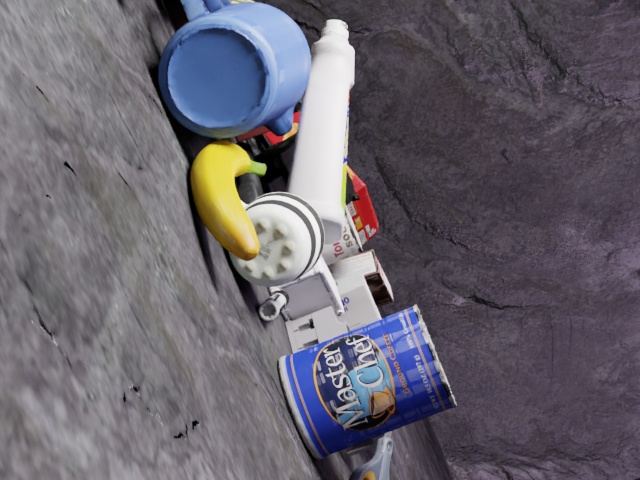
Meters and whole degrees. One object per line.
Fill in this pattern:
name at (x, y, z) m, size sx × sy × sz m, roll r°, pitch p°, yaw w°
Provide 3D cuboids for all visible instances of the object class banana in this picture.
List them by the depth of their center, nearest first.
banana at (-0.079, -0.045, 0.913) m, size 0.198 × 0.069 × 0.037 m, roll -89°, pitch -159°, yaw -64°

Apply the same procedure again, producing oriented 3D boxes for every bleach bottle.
bleach bottle at (0.004, -0.127, 1.174) m, size 0.102 × 0.068 × 0.251 m, roll 83°, pitch 13°, yaw -74°

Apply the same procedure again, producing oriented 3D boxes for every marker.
marker at (-0.044, 0.064, 1.054) m, size 0.121 × 0.020 × 0.020 m, roll -32°, pitch 100°, yaw -86°

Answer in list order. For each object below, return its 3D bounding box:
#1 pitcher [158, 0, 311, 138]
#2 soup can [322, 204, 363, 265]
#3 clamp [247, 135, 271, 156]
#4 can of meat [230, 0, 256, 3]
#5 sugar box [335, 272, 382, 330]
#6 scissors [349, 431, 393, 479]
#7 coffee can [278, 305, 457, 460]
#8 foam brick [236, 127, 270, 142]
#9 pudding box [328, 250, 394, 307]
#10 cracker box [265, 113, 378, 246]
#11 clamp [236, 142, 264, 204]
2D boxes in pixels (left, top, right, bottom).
pitcher at (-0.088, -0.174, 1.038) m, size 0.242 × 0.149 × 0.145 m, roll -74°, pitch -177°, yaw -78°
soup can at (-0.008, 0.002, 1.252) m, size 0.068 × 0.102 × 0.068 m, roll -22°, pitch 90°, yaw -85°
clamp at (-0.039, -0.056, 1.401) m, size 0.210 × 0.036 × 0.164 m, roll 54°, pitch 9°, yaw -6°
can of meat at (-0.103, -0.233, 1.293) m, size 0.102 × 0.057 × 0.084 m, roll -106°, pitch -147°, yaw -44°
sugar box at (0.040, 0.131, 1.276) m, size 0.048 × 0.093 × 0.176 m, roll -103°, pitch 171°, yaw -68°
scissors at (0.059, 0.218, 1.114) m, size 0.096 × 0.016 × 0.201 m, roll 43°, pitch 46°, yaw -51°
coffee can at (0.044, 0.133, 0.999) m, size 0.103 × 0.140 × 0.103 m, roll -22°, pitch 90°, yaw -85°
foam brick at (-0.095, -0.172, 1.368) m, size 0.053 × 0.051 × 0.078 m, roll -98°, pitch 166°, yaw -76°
pudding box at (0.027, 0.061, 1.327) m, size 0.090 × 0.113 × 0.039 m, roll 59°, pitch 13°, yaw -60°
cracker box at (-0.009, -0.099, 1.536) m, size 0.214 × 0.072 × 0.164 m, roll 52°, pitch -6°, yaw 25°
clamp at (-0.063, -0.023, 1.137) m, size 0.120 × 0.039 × 0.171 m, roll 60°, pitch 11°, yaw -27°
